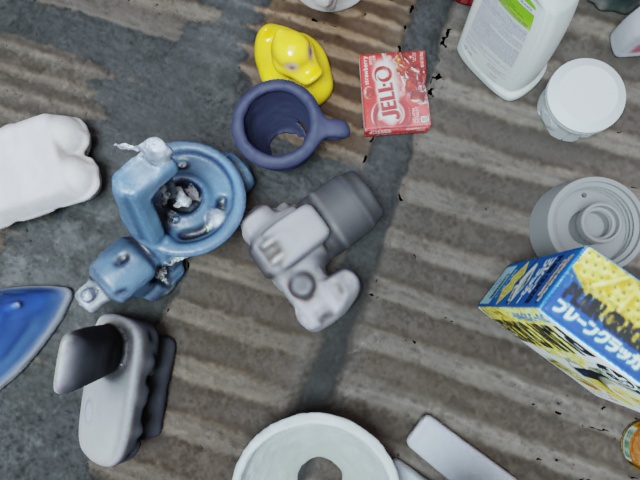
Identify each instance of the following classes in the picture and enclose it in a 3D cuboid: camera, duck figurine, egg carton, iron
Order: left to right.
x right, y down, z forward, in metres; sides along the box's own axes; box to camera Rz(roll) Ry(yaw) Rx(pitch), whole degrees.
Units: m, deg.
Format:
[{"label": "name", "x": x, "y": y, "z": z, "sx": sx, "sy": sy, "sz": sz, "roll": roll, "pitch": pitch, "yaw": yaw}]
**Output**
[{"label": "iron", "x": -0.393, "y": 0.115, "z": 0.577, "sx": 0.258, "sy": 0.141, "sz": 0.118, "roll": -32, "pitch": 83, "yaw": -1}, {"label": "egg carton", "x": -0.319, "y": -0.075, "z": 0.629, "sx": 0.150, "sy": 0.069, "sz": 0.107, "roll": -19, "pitch": 83, "yaw": 1}, {"label": "duck figurine", "x": -0.032, "y": -0.199, "z": 0.619, "sx": 0.077, "sy": 0.086, "sz": 0.104, "roll": -40, "pitch": 83, "yaw": -2}, {"label": "camera", "x": 0.005, "y": 0.002, "z": 0.588, "sx": 0.137, "sy": 0.101, "sz": 0.143, "roll": -36, "pitch": 83, "yaw": -1}]

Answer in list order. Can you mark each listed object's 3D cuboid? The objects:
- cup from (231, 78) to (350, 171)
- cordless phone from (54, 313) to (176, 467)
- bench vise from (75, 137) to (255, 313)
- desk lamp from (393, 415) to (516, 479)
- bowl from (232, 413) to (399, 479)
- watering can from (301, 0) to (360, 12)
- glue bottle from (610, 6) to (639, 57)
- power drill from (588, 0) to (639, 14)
[{"label": "cup", "x": -0.026, "y": -0.110, "z": 0.605, "sx": 0.117, "sy": 0.095, "sz": 0.092, "roll": 3, "pitch": 84, "yaw": 4}, {"label": "cordless phone", "x": -0.213, "y": 0.145, "z": 0.542, "sx": 0.094, "sy": 0.185, "sz": 0.148, "roll": 4, "pitch": 84, "yaw": 4}, {"label": "bench vise", "x": -0.150, "y": -0.010, "z": 0.538, "sx": 0.121, "sy": 0.220, "sz": 0.207, "roll": 25, "pitch": 86, "yaw": 6}, {"label": "desk lamp", "x": 0.155, "y": 0.273, "z": 0.495, "sx": 0.203, "sy": 0.213, "sz": 0.118, "roll": 35, "pitch": 87, "yaw": 6}, {"label": "bowl", "x": -0.002, "y": 0.253, "z": 0.575, "sx": 0.167, "sy": 0.075, "sz": 0.167, "roll": 0, "pitch": 84, "yaw": 3}, {"label": "watering can", "x": 0.006, "y": -0.331, "z": 0.577, "sx": 0.101, "sy": 0.194, "sz": 0.173, "roll": -18, "pitch": 83, "yaw": 1}, {"label": "glue bottle", "x": 0.357, "y": -0.233, "z": 0.559, "sx": 0.078, "sy": 0.173, "sz": 0.037, "roll": -14, "pitch": 83, "yaw": 2}, {"label": "power drill", "x": 0.347, "y": -0.322, "z": 0.551, "sx": 0.075, "sy": 0.208, "sz": 0.230, "roll": 43, "pitch": 88, "yaw": 7}]
